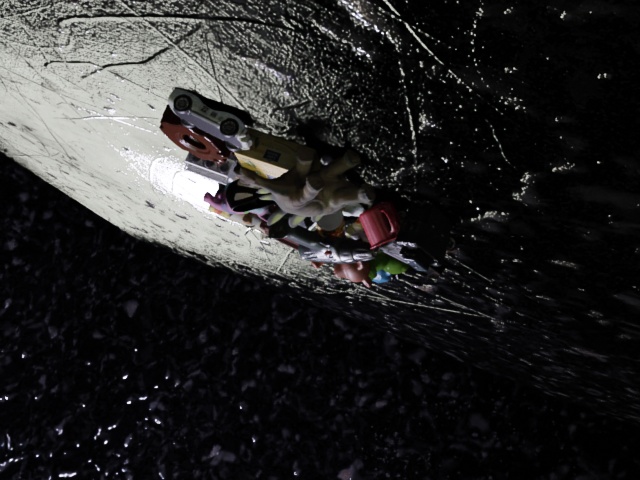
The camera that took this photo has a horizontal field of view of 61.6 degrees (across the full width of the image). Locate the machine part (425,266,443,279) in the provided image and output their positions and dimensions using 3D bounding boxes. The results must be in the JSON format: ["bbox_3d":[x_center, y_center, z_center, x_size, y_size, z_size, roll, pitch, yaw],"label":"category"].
[{"bbox_3d":[0.293,0.067,1.497,0.084,0.039,0.138,2,154,43],"label":"machine part"}]

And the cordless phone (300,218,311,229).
[{"bbox_3d":[-0.098,-0.097,1.419,0.184,0.088,0.146,26,168,0],"label":"cordless phone"}]

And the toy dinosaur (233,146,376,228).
[{"bbox_3d":[0.004,-0.097,1.083,0.199,0.105,0.471,-24,161,39],"label":"toy dinosaur"}]

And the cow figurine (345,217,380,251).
[{"bbox_3d":[0.115,-0.010,1.332,0.098,0.068,0.167,50,178,6],"label":"cow figurine"}]

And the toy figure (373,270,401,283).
[{"bbox_3d":[0.166,0.087,1.688,0.180,0.089,0.082,2,152,35],"label":"toy figure"}]

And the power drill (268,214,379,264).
[{"bbox_3d":[-0.003,-0.004,1.264,0.207,0.086,0.232,21,165,-35],"label":"power drill"}]

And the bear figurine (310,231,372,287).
[{"bbox_3d":[0.049,0.054,1.416,0.196,0.132,0.120,60,175,47],"label":"bear figurine"}]

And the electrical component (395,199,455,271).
[{"bbox_3d":[0.224,-0.004,1.147,0.114,0.134,0.058,33,162,-38],"label":"electrical component"}]

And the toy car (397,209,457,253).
[{"bbox_3d":[0.232,-0.012,1.279,0.202,0.053,0.089,29,162,-14],"label":"toy car"}]

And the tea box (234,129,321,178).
[{"bbox_3d":[-0.089,-0.171,1.169,0.170,0.068,0.098,18,164,16],"label":"tea box"}]

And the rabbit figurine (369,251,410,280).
[{"bbox_3d":[0.168,0.065,1.543,0.170,0.121,0.159,13,174,-21],"label":"rabbit figurine"}]

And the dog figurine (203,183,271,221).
[{"bbox_3d":[-0.210,-0.108,1.525,0.219,0.108,0.191,18,165,10],"label":"dog figurine"}]

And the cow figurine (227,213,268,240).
[{"bbox_3d":[-0.220,-0.068,1.722,0.195,0.085,0.127,23,168,15],"label":"cow figurine"}]

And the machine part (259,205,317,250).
[{"bbox_3d":[-0.065,-0.020,1.592,0.202,0.087,0.201,24,174,17],"label":"machine part"}]

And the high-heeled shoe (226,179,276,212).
[{"bbox_3d":[-0.093,-0.092,1.248,0.249,0.145,0.086,18,139,-14],"label":"high-heeled shoe"}]

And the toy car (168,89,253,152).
[{"bbox_3d":[-0.226,-0.247,1.113,0.202,0.056,0.073,28,165,11],"label":"toy car"}]

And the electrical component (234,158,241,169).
[{"bbox_3d":[-0.167,-0.176,1.321,0.102,0.045,0.078,18,166,22],"label":"electrical component"}]

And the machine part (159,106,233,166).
[{"bbox_3d":[-0.285,-0.242,1.247,0.179,0.056,0.179,23,165,6],"label":"machine part"}]

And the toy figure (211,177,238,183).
[{"bbox_3d":[-0.234,-0.170,1.426,0.155,0.058,0.064,18,171,17],"label":"toy figure"}]
